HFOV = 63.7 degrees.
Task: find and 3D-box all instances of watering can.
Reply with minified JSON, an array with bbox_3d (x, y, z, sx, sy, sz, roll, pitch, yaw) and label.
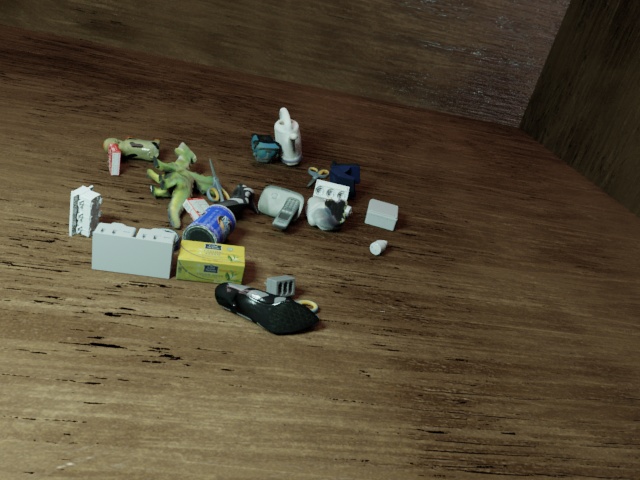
[{"bbox_3d":[-0.125,-0.403,2.096,0.104,0.219,0.355,-11,34,-6],"label":"watering can"}]

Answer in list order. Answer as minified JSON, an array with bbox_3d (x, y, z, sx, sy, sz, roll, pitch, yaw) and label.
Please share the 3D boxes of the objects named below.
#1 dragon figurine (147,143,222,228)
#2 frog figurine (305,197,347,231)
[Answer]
[{"bbox_3d":[-0.425,-0.179,1.690,0.243,0.120,0.418,0,47,-37],"label":"dragon figurine"},{"bbox_3d":[0.005,-0.087,1.738,0.158,0.122,0.139,-9,16,44],"label":"frog figurine"}]
